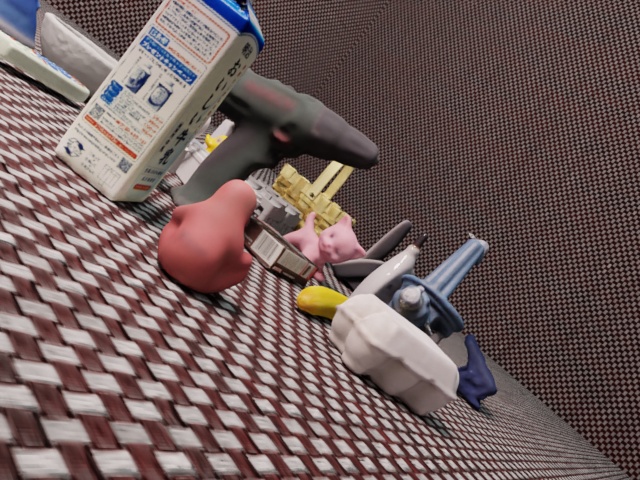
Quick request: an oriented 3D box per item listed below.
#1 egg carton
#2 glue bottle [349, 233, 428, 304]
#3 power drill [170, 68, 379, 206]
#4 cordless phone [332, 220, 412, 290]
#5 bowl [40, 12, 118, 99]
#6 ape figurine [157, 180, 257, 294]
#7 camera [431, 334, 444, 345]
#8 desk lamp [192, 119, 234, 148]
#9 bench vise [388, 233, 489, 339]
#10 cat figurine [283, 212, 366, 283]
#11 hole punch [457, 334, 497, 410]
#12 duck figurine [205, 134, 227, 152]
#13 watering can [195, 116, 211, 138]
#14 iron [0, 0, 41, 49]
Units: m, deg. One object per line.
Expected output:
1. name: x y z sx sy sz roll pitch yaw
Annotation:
1. egg carton: 0.081 0.124 0.629 0.151 0.069 0.107 37 5 -24
2. glue bottle: 0.118 0.058 0.925 0.078 0.173 0.037 34 6 -48
3. power drill: -0.073 -0.098 0.707 0.230 0.208 0.075 39 4 -3
4. cordless phone: 0.117 0.023 1.186 0.094 0.185 0.148 40 4 10
5. bowl: -0.366 -0.267 0.888 0.167 0.074 0.167 39 4 -3
6. ape figurine: -0.083 -0.007 0.461 0.077 0.092 0.076 40 4 12
7. camera: 0.165 0.126 1.094 0.143 0.100 0.136 37 5 -22
8. desk lamp: -0.201 -0.263 1.296 0.203 0.213 0.118 40 4 13
9. bench vise: 0.178 0.084 0.845 0.121 0.219 0.208 39 4 6
10. cat figurine: 0.009 0.003 0.941 0.127 0.117 0.067 42 5 36
11. hole punch: 0.264 0.223 0.980 0.101 0.091 0.109 40 4 15
12. duck figurine: -0.199 -0.164 1.137 0.105 0.086 0.077 38 4 -13
13. watering can: -0.218 -0.224 0.884 0.172 0.194 0.101 40 4 13
14. iron: -0.493 -0.406 0.820 0.118 0.141 0.259 43 6 41
